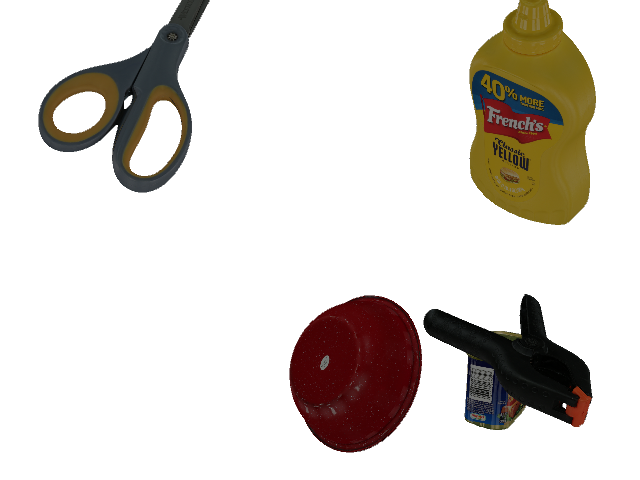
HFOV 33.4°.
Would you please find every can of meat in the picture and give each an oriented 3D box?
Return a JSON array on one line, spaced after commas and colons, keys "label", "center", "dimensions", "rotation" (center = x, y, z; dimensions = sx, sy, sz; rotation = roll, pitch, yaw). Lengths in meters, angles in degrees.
[{"label": "can of meat", "center": [0.199, 0.156, 1.196], "dimensions": [0.058, 0.084, 0.101], "rotation": [8, 13, 26]}]

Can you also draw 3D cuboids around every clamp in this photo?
[{"label": "clamp", "center": [0.184, 0.098, 0.932], "dimensions": [0.120, 0.039, 0.172], "rotation": [-18, 39, -28]}]

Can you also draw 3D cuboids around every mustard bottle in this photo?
[{"label": "mustard bottle", "center": [0.156, -0.101, 0.790], "dimensions": [0.096, 0.191, 0.058], "rotation": [32, 60, 31]}]

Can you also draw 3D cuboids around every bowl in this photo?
[{"label": "bowl", "center": [0.021, 0.126, 1.058], "dimensions": [0.162, 0.162, 0.055], "rotation": [0, -18, 45]}]

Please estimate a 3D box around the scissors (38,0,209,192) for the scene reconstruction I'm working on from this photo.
[{"label": "scissors", "center": [-0.110, -0.116, 0.643], "dimensions": [0.096, 0.201, 0.016], "rotation": [6, -32, -5]}]
